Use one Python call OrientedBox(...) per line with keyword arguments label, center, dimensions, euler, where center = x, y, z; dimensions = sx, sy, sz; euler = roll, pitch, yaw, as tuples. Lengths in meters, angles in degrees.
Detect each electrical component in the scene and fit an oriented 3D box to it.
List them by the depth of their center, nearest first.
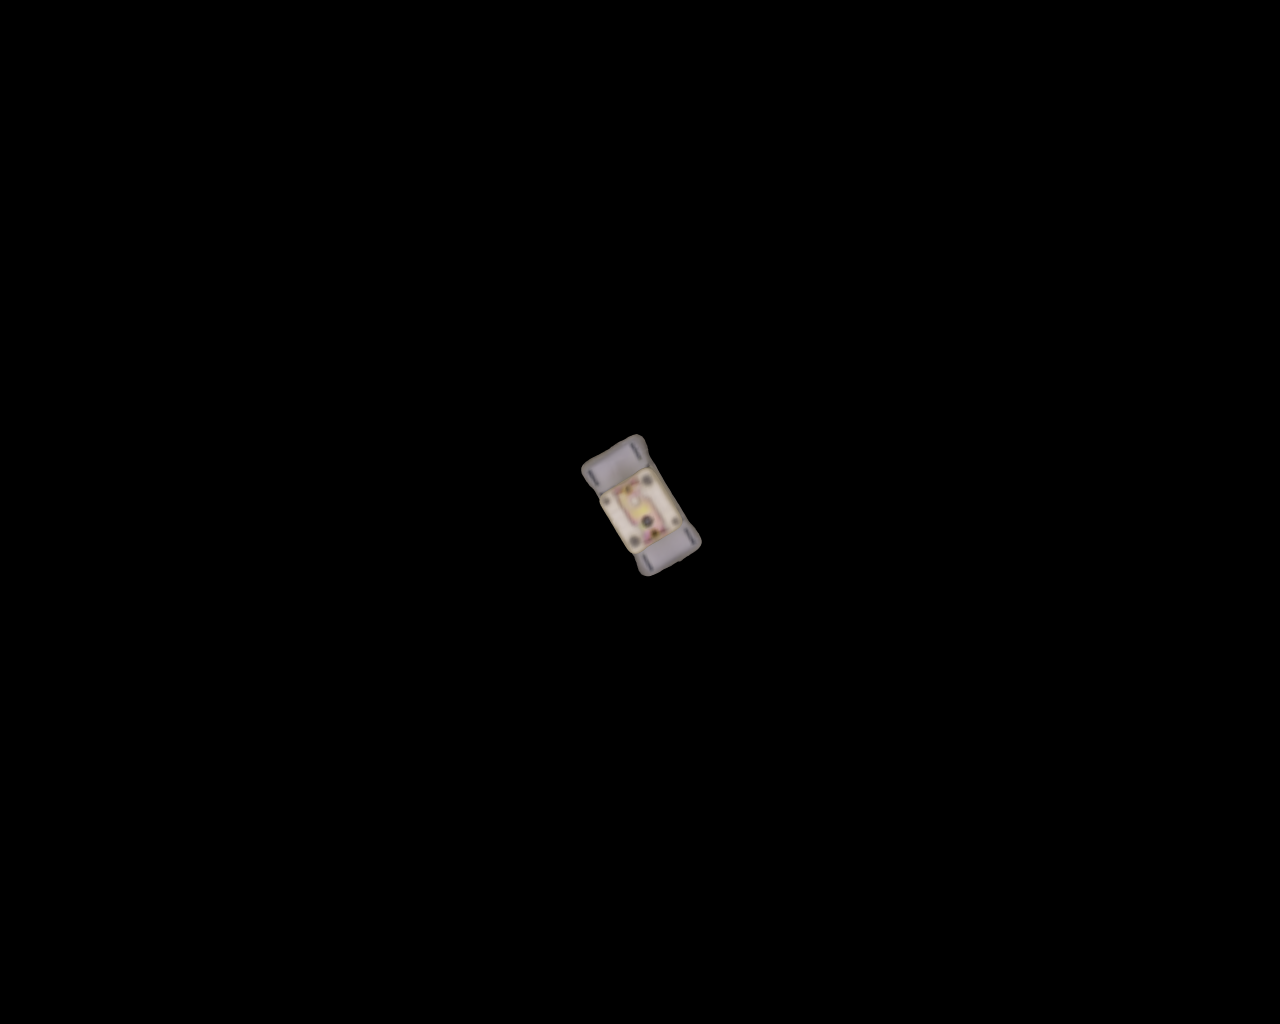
OrientedBox(label="electrical component", center=(0.001, -0.003, 0.650), dimensions=(0.042, 0.081, 0.064), euler=(-32, 4, 2))
